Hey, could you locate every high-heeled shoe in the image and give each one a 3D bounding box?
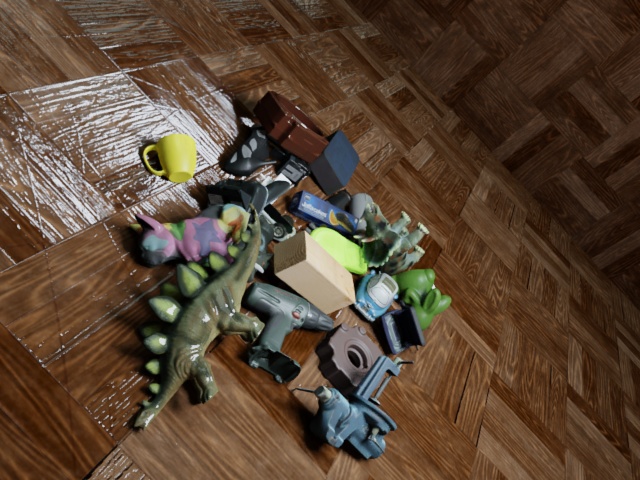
[{"bbox_3d":[-0.210,-0.251,1.486,0.145,0.086,0.249,-9,37,-16],"label":"high-heeled shoe"}]

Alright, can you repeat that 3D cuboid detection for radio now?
[{"bbox_3d":[0.046,-0.251,1.705,0.131,0.073,0.230,55,30,-18],"label":"radio"}]

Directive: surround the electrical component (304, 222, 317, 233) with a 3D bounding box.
[{"bbox_3d":[-0.003,-0.004,1.476,0.094,0.021,0.063,45,34,-3],"label":"electrical component"}]

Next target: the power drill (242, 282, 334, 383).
[{"bbox_3d":[-0.068,0.197,1.154,0.232,0.086,0.207,33,41,-18],"label":"power drill"}]

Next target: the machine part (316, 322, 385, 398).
[{"bbox_3d":[0.076,0.279,1.249,0.179,0.056,0.179,28,40,-26],"label":"machine part"}]

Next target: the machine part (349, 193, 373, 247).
[{"bbox_3d":[0.125,-0.061,1.624,0.079,0.079,0.243,29,38,-25],"label":"machine part"}]

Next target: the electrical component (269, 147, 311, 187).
[{"bbox_3d":[-0.091,-0.216,1.546,0.119,0.075,0.048,36,36,-24],"label":"electrical component"}]

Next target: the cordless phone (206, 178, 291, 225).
[{"bbox_3d":[-0.168,-0.114,1.280,0.184,0.147,0.088,-38,130,-48],"label":"cordless phone"}]

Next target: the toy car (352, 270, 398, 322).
[{"bbox_3d":[0.153,0.138,1.432,0.109,0.103,0.161,47,32,1],"label":"toy car"}]

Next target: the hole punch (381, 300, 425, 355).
[{"bbox_3d":[0.211,0.235,1.406,0.115,0.092,0.142,86,-16,-83],"label":"hole punch"}]

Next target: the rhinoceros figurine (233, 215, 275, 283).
[{"bbox_3d":[-0.158,0.021,1.246,0.112,0.073,0.190,42,34,-19],"label":"rhinoceros figurine"}]

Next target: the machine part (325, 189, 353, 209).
[{"bbox_3d":[0.048,-0.104,1.609,0.084,0.039,0.139,39,48,2],"label":"machine part"}]

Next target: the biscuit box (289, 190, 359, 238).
[{"bbox_3d":[0.012,-0.069,1.506,0.202,0.059,0.063,25,70,-27],"label":"biscuit box"}]

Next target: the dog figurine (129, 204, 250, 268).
[{"bbox_3d":[-0.273,-0.018,1.107,0.219,0.108,0.191,24,67,-22],"label":"dog figurine"}]

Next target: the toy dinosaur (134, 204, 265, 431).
[{"bbox_3d":[-0.202,0.129,0.991,0.198,0.105,0.471,39,54,-9],"label":"toy dinosaur"}]

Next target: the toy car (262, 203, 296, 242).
[{"bbox_3d":[-0.141,-0.070,1.365,0.201,0.056,0.073,45,28,-6],"label":"toy car"}]

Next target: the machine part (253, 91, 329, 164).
[{"bbox_3d":[-0.081,-0.328,1.551,0.201,0.087,0.202,24,24,-47],"label":"machine part"}]

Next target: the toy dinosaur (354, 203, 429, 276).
[{"bbox_3d":[0.205,0.037,1.543,0.131,0.192,0.404,48,-9,28],"label":"toy dinosaur"}]

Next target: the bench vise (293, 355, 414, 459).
[{"bbox_3d":[0.089,0.329,1.118,0.223,0.129,0.240,46,67,-15],"label":"bench vise"}]

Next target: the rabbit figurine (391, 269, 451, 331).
[{"bbox_3d":[0.289,0.177,1.522,0.121,0.159,0.170,25,54,-44],"label":"rabbit figurine"}]
